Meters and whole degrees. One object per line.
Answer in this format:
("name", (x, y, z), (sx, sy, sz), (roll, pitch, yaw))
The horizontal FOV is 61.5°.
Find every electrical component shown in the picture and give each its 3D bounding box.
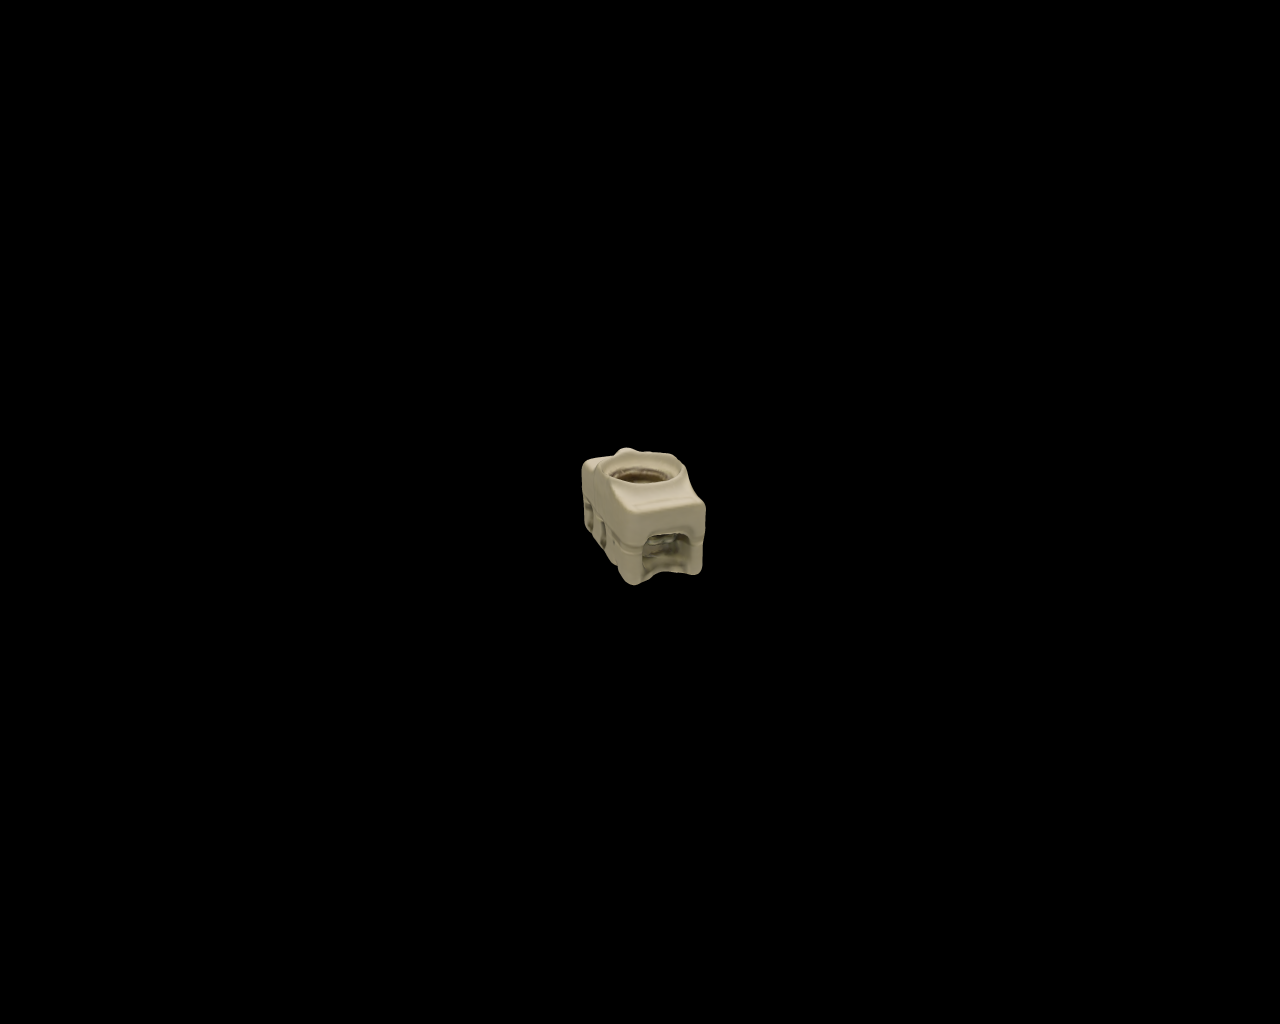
("electrical component", (0.001, -0.003, 0.650), (0.050, 0.055, 0.089), (-8, 26, -18))
